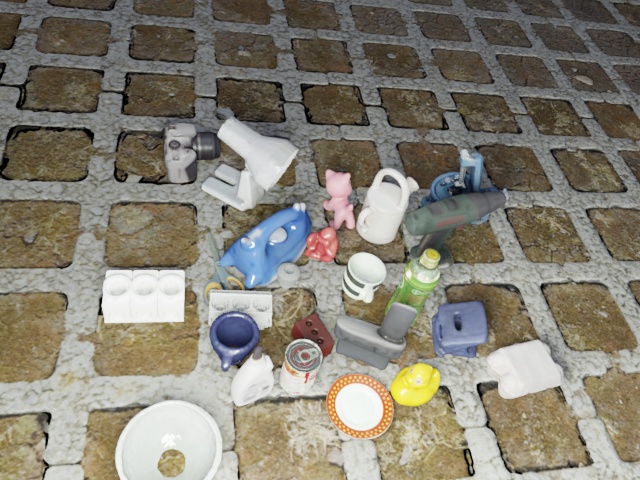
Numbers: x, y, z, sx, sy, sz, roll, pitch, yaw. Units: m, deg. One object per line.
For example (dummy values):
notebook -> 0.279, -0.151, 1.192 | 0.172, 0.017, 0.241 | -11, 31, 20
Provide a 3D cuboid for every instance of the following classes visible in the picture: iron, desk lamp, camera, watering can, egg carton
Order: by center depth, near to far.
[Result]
egg carton -> 0.421, 0.266, 1.179 | 0.150, 0.069, 0.107 | -9, 53, -20
iron -> -0.093, -0.015, 1.243 | 0.118, 0.141, 0.259 | 37, 52, 17
desk lamp -> -0.162, -0.169, 1.308 | 0.203, 0.213, 0.118 | 26, 50, 9
watering can -> 0.158, -0.093, 1.333 | 0.101, 0.194, 0.173 | 27, 50, 10
camera -> -0.310, -0.225, 1.394 | 0.137, 0.101, 0.143 | -5, 52, -17

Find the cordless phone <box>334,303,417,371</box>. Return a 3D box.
cordless phone -> 0.108, 0.161, 1.115 | 0.147, 0.185, 0.094 | 17, 49, 1

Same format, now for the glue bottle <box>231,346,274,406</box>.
glue bottle -> -0.114, 0.233, 1.009 | 0.078, 0.173, 0.037 | -17, 56, -25

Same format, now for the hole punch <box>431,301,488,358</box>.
hole punch -> 0.291, 0.185, 1.201 | 0.101, 0.091, 0.108 | 8, 49, -6

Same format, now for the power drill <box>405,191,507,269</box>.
power drill -> 0.289, -0.024, 1.298 | 0.230, 0.208, 0.075 | -9, 53, -20

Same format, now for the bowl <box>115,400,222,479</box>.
bowl -> -0.245, 0.356, 0.940 | 0.167, 0.075, 0.167 | 7, 50, -8

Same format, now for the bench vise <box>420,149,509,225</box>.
bench vise -> 0.368, -0.141, 1.407 | 0.208, 0.220, 0.121 | -12, 54, -22

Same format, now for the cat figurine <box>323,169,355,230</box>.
cat figurine -> 0.051, -0.106, 1.370 | 0.067, 0.118, 0.127 | -7, 53, -19

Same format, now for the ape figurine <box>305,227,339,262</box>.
ape figurine -> 0.012, 0.005, 1.285 | 0.076, 0.092, 0.077 | -18, 57, -26

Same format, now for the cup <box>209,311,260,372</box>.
cup -> -0.165, 0.206, 1.072 | 0.091, 0.095, 0.118 | 12, 49, -3

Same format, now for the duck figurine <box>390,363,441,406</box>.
duck figurine -> 0.193, 0.269, 1.110 | 0.105, 0.086, 0.077 | -15, 55, -24
